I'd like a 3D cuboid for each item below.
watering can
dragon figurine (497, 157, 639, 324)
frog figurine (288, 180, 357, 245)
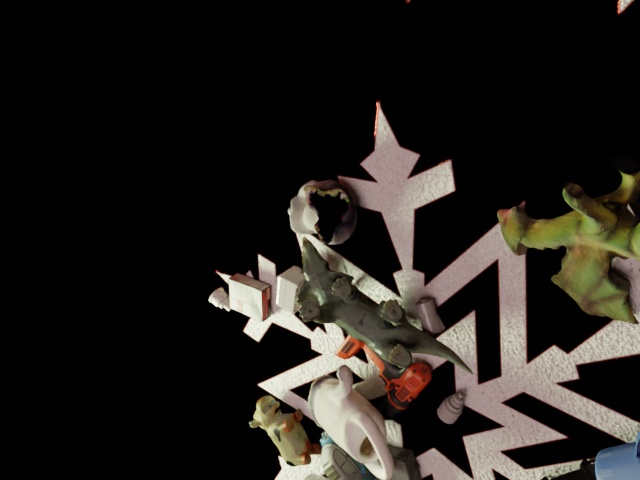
[{"bbox_3d":[0.056,0.353,1.079,0.226,0.105,0.342,21,138,55],"label":"watering can"},{"bbox_3d":[0.454,0.025,0.744,0.414,0.124,0.237,27,140,28],"label":"dragon figurine"},{"bbox_3d":[0.003,-0.053,1.044,0.137,0.124,0.158,52,166,-4],"label":"frog figurine"}]
